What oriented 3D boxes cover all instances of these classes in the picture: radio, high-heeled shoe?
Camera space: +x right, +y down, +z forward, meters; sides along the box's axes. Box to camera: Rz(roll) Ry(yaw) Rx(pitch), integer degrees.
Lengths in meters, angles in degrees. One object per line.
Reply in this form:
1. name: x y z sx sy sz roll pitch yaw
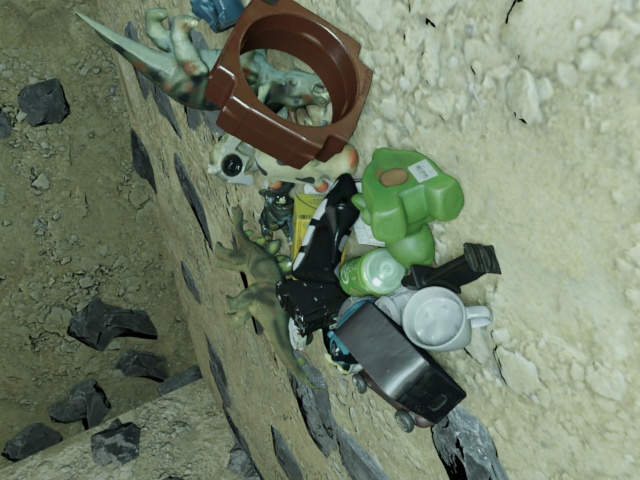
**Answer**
1. radio: 0.123 0.183 0.779 0.131 0.073 0.229 47 -177 38
2. high-heeled shoe: 0.007 -0.010 0.898 0.248 0.086 0.145 138 141 -70

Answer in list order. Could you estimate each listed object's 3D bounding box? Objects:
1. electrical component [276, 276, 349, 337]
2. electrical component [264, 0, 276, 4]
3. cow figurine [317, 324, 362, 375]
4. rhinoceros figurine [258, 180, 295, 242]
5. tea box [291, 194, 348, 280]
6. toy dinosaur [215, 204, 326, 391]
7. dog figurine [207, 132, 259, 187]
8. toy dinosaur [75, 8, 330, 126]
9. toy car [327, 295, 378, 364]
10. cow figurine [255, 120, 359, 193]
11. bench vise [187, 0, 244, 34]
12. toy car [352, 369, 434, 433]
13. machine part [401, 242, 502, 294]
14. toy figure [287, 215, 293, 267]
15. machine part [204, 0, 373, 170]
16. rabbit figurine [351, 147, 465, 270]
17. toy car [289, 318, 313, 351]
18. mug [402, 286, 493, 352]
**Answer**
1. electrical component: -0.005 0.111 1.053 0.115 0.134 0.058 51 150 32
2. electrical component: -0.078 -0.419 0.898 0.078 0.045 0.102 51 175 -40
3. cow figurine: 0.036 0.193 1.079 0.167 0.098 0.068 50 156 39
4. rhinoceros figurine: -0.091 -0.072 1.181 0.190 0.073 0.112 115 140 -61
5. tea box: -0.002 -0.003 0.982 0.169 0.098 0.068 99 168 -47
6. toy dinosaur: -0.118 0.127 1.218 0.105 0.199 0.471 109 146 -69
7. dog figurine: -0.205 -0.194 1.203 0.191 0.172 0.121 22 118 50
8. toy dinosaur: -0.181 -0.278 0.901 0.131 0.405 0.192 -99 11 -63
9. toy car: 0.073 0.151 0.967 0.161 0.109 0.103 109 153 -43
10. cow figurine: -0.024 -0.140 0.902 0.195 0.085 0.127 8 157 30
11. bench vise: -0.209 -0.514 0.977 0.240 0.129 0.224 56 151 -12
12. toy car: 0.133 0.259 0.936 0.202 0.089 0.053 27 136 58
13. machine part: 0.172 0.044 0.708 0.139 0.084 0.039 -37 40 54
14. toy figure: -0.041 0.005 1.135 0.058 0.064 0.154 37 143 26
15. machine part: -0.041 -0.214 0.741 0.087 0.201 0.201 -36 31 58
16. rabbit figurine: 0.105 -0.030 0.734 0.159 0.121 0.170 51 165 44
17. toy car: -0.031 0.136 1.119 0.202 0.056 0.073 -78 -4 -46
18. mug: 0.177 0.110 0.723 0.107 0.110 0.081 38 -144 -58
